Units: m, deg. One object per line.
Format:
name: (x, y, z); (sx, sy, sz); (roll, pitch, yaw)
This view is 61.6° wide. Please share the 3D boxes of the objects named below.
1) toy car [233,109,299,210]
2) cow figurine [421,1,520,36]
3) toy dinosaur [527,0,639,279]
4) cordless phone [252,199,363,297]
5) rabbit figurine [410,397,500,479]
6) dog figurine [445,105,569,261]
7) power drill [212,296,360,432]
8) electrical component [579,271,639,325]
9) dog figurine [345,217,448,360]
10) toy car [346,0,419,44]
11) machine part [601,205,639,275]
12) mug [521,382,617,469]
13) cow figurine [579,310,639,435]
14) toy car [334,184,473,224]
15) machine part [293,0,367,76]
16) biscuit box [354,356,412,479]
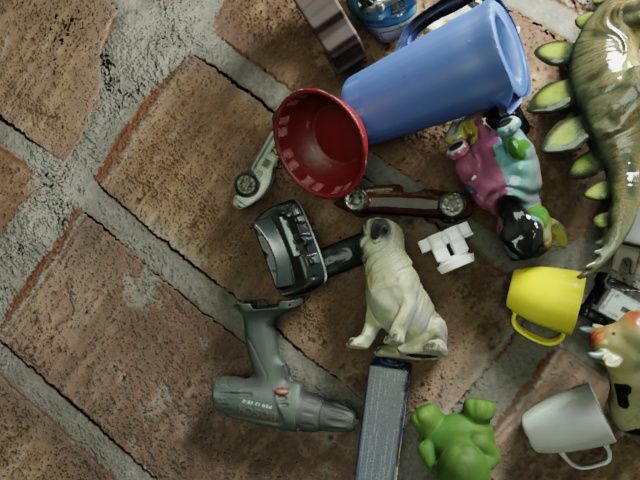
toy car: (-0.077, -0.134, 0.848); (0.056, 0.073, 0.201); (30, 94, -8)
cow figurine: (0.240, -0.301, 0.797); (0.167, 0.068, 0.098); (31, 88, 10)
toy dinosaur: (0.386, -0.181, 0.703); (0.199, 0.105, 0.471); (-13, 59, 38)
cordless phone: (-0.002, -0.003, 0.838); (0.184, 0.088, 0.146); (-21, 83, -1)
rabbit figurine: (0.184, 0.305, 0.729); (0.121, 0.170, 0.159); (-3, 86, 12)
dog figurine: (0.270, -0.076, 0.764); (0.108, 0.191, 0.219); (-22, 114, 27)
power drill: (-0.055, 0.191, 0.837); (0.232, 0.086, 0.207); (-3, 95, 14)
electrical component: (0.432, 0.102, 0.748); (0.119, 0.047, 0.074); (27, 94, 11)
dog figurine: (0.125, 0.073, 0.792); (0.121, 0.172, 0.190); (-11, 63, 38)
toy car: (0.102, -0.351, 0.803); (0.109, 0.162, 0.102); (-24, 128, 4)
machine part: (0.448, -0.072, 0.737); (0.079, 0.079, 0.243); (14, 90, 12)
mug: (0.346, 0.264, 0.749); (0.107, 0.081, 0.109); (-24, 88, 22)
cow figurine: (0.413, 0.173, 0.703); (0.127, 0.085, 0.194); (-5, 120, 16)
toy car: (0.123, -0.056, 0.798); (0.202, 0.089, 0.053); (5, 91, 13)
machine part: (0.003, -0.333, 0.795); (0.056, 0.179, 0.179); (-31, 82, 11)
biscuit box: (0.095, 0.281, 0.805); (0.063, 0.059, 0.202); (8, 90, 13)
